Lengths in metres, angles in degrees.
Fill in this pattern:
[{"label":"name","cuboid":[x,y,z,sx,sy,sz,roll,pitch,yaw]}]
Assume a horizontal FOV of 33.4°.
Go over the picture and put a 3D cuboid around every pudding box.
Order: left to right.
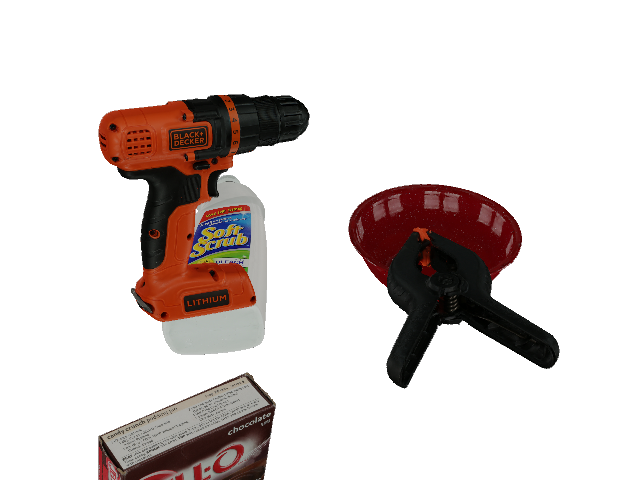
[{"label":"pudding box","cuboid":[-0.087,0.144,0.689,0.113,0.090,0.039,-22,51,-32]}]

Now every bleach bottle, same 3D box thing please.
[{"label":"bleach bottle","cuboid":[-0.108,0.012,1.124,0.102,0.068,0.251,-4,37,-1]}]

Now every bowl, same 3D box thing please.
[{"label":"bowl","cuboid":[0.106,0.011,1.008,0.162,0.055,0.162,1,36,-1]}]

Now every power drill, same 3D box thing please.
[{"label":"power drill","cuboid":[-0.095,-0.032,0.919,0.184,0.188,0.057,-9,21,-24]}]

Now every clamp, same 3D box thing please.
[{"label":"clamp","cuboid":[0.105,0.046,0.790,0.120,0.039,0.171,3,36,-3]}]
